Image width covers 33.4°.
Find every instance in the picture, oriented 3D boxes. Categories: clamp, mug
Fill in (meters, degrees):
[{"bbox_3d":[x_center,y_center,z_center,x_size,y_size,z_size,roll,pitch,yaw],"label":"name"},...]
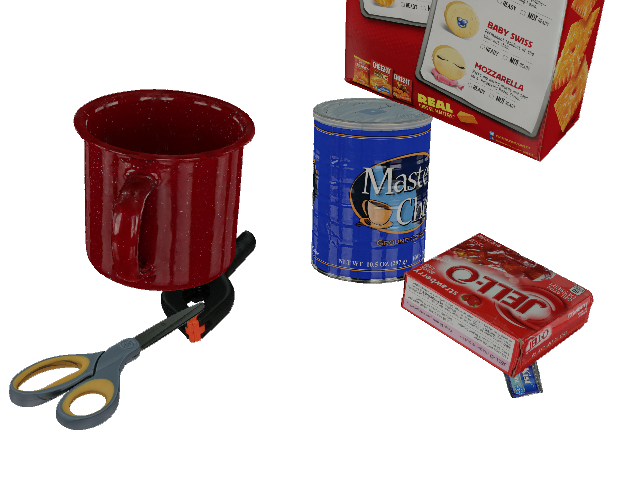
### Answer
[{"bbox_3d":[-0.123,0.043,1.171,0.120,0.039,0.171,-13,40,-3],"label":"clamp"},{"bbox_3d":[-0.085,-0.021,0.558,0.093,0.081,0.117,8,28,2],"label":"mug"}]

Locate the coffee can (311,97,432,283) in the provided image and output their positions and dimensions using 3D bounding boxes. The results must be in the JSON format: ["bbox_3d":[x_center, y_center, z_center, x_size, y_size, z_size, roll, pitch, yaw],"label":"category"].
[{"bbox_3d":[0.043,-0.046,0.931,0.103,0.140,0.103,1,19,-1],"label":"coffee can"}]

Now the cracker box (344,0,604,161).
[{"bbox_3d":[0.101,-0.178,0.699,0.164,0.214,0.072,27,50,25],"label":"cracker box"}]

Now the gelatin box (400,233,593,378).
[{"bbox_3d":[0.105,0.036,0.640,0.073,0.030,0.089,-25,43,-38],"label":"gelatin box"}]

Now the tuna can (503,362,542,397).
[{"bbox_3d":[0.208,0.122,1.127,0.034,0.086,0.086,-14,-3,11],"label":"tuna can"}]

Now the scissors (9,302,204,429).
[{"bbox_3d":[-0.158,0.104,0.895,0.201,0.016,0.096,-18,38,-34],"label":"scissors"}]
